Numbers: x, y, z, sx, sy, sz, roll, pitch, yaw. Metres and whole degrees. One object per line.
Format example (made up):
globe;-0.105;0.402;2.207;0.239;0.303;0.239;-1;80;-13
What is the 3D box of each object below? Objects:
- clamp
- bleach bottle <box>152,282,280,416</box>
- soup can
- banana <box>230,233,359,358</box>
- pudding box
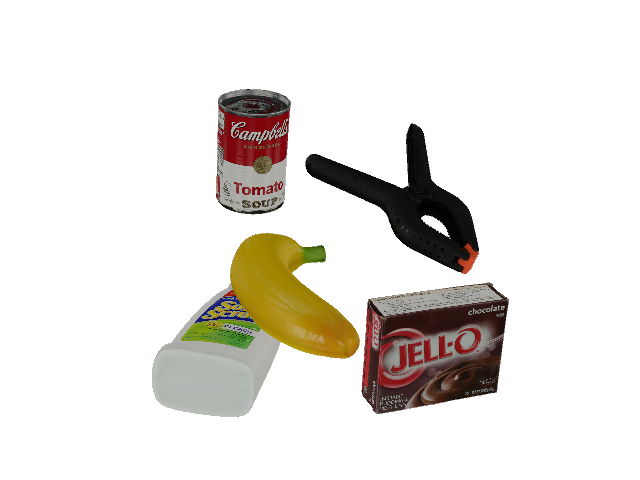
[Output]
clamp;0.091;-0.044;1.166;0.164;0.210;0.036;-14;-37;-28
bleach bottle;-0.090;0.091;1.102;0.102;0.068;0.250;8;21;5
soup can;-0.065;-0.084;1.013;0.068;0.102;0.068;3;27;-2
banana;-0.022;0.027;0.669;0.069;0.037;0.198;-4;17;-4
pudding box;0.092;0.086;0.863;0.113;0.090;0.039;-8;29;-20
